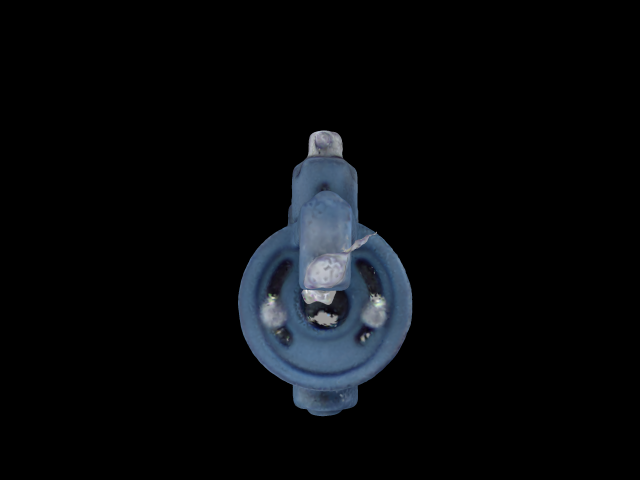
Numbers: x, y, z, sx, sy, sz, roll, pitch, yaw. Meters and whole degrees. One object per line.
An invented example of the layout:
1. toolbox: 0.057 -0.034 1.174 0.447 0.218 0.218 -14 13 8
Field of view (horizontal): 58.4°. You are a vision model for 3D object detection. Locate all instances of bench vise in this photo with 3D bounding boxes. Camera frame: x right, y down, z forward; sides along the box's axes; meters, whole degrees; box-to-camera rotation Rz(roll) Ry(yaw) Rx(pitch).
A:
1. bench vise: -0.008 0.005 0.399 0.121 0.220 0.207 -17 67 -7
